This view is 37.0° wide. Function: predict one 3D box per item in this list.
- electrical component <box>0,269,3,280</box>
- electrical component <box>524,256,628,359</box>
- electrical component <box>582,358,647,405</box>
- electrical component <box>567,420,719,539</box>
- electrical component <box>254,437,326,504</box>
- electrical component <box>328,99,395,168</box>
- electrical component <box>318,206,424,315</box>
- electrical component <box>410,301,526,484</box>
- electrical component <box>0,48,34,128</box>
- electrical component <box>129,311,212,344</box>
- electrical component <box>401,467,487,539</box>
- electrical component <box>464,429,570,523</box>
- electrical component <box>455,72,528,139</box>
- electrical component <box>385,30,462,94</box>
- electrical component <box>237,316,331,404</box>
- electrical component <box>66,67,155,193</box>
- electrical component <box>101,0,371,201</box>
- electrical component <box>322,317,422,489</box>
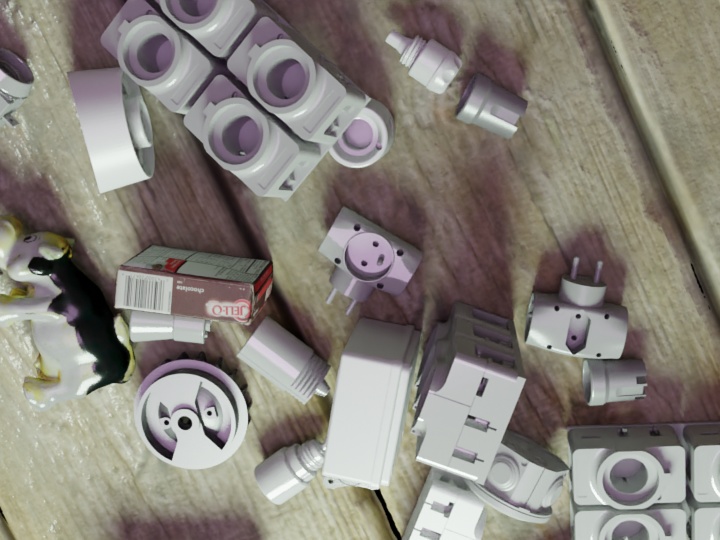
[{"bbox_3d":[-0.336,0.022,0.930,0.044,0.044,0.065,26,100,-1],"label":"electrical component"},{"bbox_3d":[0.179,0.028,0.878,0.077,0.043,0.079,9,104,3],"label":"electrical component"},{"bbox_3d":[0.211,0.091,0.893,0.046,0.040,0.040,-3,103,1],"label":"electrical component"},{"bbox_3d":[0.272,0.187,0.899,0.186,0.060,0.105,-3,103,6],"label":"electrical component"},{"bbox_3d":[-0.056,0.171,0.937,0.078,0.040,0.040,-36,97,12],"label":"electrical component"},{"bbox_3d":[-0.001,-0.109,0.862,0.055,0.047,0.055,1,103,5],"label":"electrical component"},{"bbox_3d":[0.000,0.000,0.889,0.077,0.044,0.079,30,105,-2],"label":"electrical component"},{"bbox_3d":[0.081,0.090,0.848,0.062,0.150,0.089,19,104,0],"label":"electrical component"},{"bbox_3d":[-0.301,-0.149,0.883,0.055,0.048,0.066,-42,97,21],"label":"electrical component"},{"bbox_3d":[-0.160,0.043,0.917,0.065,0.044,0.044,6,104,-1],"label":"electrical component"},{"bbox_3d":[0.074,0.222,0.931,0.056,0.050,0.089,21,104,0],"label":"electrical component"},{"bbox_3d":[0.131,0.172,0.900,0.080,0.080,0.051,25,99,-1],"label":"electrical component"},{"bbox_3d":[0.104,-0.129,0.852,0.046,0.040,0.040,25,104,-7],"label":"electrical component"},{"bbox_3d":[0.048,-0.168,0.850,0.061,0.035,0.035,34,104,0],"label":"electrical component"},{"bbox_3d":[-0.060,0.080,0.914,0.081,0.043,0.043,37,104,-4],"label":"electrical component"},{"bbox_3d":[-0.202,-0.113,0.857,0.064,0.099,0.099,-11,102,2],"label":"electrical component"},{"bbox_3d":[-0.100,-0.154,0.828,0.186,0.060,0.105,44,104,12],"label":"electrical component"},{"bbox_3d":[0.010,0.106,0.880,0.056,0.108,0.108,11,104,6],"label":"electrical component"}]
